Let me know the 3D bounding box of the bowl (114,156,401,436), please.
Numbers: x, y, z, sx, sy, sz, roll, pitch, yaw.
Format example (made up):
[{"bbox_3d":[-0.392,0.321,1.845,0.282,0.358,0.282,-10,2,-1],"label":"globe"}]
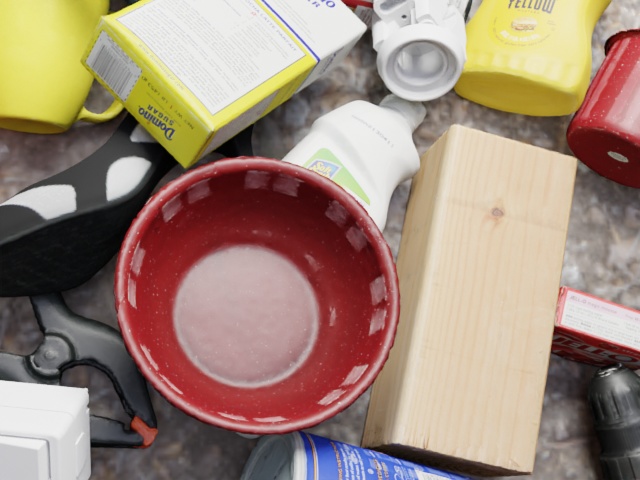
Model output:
[{"bbox_3d":[-0.038,0.036,0.616,0.162,0.055,0.162,4,70,-12],"label":"bowl"}]

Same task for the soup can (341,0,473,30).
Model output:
[{"bbox_3d":[0.052,-0.180,0.753,0.102,0.069,0.068,13,74,-10],"label":"soup can"}]

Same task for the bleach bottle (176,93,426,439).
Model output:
[{"bbox_3d":[-0.005,0.001,0.700,0.102,0.068,0.250,39,69,-1],"label":"bleach bottle"}]

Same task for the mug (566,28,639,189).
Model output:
[{"bbox_3d":[0.236,-0.084,0.768,0.117,0.093,0.081,42,73,-38],"label":"mug"}]

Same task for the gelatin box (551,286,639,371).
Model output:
[{"bbox_3d":[0.184,0.063,0.721,0.089,0.073,0.030,17,74,-9],"label":"gelatin box"}]

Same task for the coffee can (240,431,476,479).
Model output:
[{"bbox_3d":[0.027,0.176,0.631,0.140,0.103,0.103,19,73,-18],"label":"coffee can"}]

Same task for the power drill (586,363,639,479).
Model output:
[{"bbox_3d":[0.182,0.183,0.651,0.187,0.057,0.184,-17,87,-52],"label":"power drill"}]

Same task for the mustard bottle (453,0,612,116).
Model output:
[{"bbox_3d":[0.167,-0.186,0.778,0.096,0.058,0.191,13,70,24],"label":"mustard bottle"}]

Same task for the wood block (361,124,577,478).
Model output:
[{"bbox_3d":[0.098,0.043,0.698,0.090,0.090,0.206,15,74,-8],"label":"wood block"}]

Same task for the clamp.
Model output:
[{"bbox_3d":[-0.166,0.063,0.661,0.171,0.039,0.120,31,77,-6],"label":"clamp"}]

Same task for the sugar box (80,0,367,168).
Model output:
[{"bbox_3d":[-0.054,-0.122,0.663,0.093,0.048,0.176,46,42,3],"label":"sugar box"}]

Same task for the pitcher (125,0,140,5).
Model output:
[{"bbox_3d":[-0.159,-0.255,0.688,0.243,0.149,0.145,37,74,1],"label":"pitcher"}]
